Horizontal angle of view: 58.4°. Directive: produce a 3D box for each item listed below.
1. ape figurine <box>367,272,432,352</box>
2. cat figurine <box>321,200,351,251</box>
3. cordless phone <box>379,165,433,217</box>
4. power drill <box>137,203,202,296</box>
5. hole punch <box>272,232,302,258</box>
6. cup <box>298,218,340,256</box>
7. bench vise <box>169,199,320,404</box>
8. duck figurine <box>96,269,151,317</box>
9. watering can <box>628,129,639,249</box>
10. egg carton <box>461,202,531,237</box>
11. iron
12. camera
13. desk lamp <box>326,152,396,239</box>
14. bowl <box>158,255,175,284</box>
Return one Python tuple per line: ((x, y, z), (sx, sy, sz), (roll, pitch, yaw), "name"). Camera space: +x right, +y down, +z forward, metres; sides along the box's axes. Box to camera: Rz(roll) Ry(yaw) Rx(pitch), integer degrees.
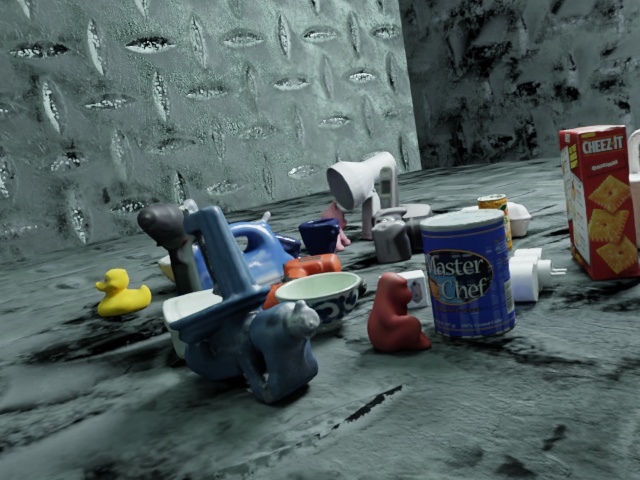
((0.091, 0.084, 0.691), (0.076, 0.092, 0.078), (-7, 10, 17), "ape figurine")
((0.031, -0.037, 1.423), (0.067, 0.118, 0.128), (-7, 10, 15), "cat figurine")
((0.189, -0.084, 1.332), (0.094, 0.185, 0.147), (-17, 11, -36), "cordless phone")
((-0.236, 0.037, 0.963), (0.075, 0.208, 0.229), (-10, 9, 1), "power drill")
((-0.098, 0.010, 1.354), (0.101, 0.091, 0.108), (-13, 10, -21), "hole punch")
((0.012, 0.005, 1.259), (0.092, 0.095, 0.117), (-16, 11, -34), "cup")
((-0.083, 0.057, 0.639), (0.206, 0.220, 0.122), (-5, 10, 25), "bench vise")
((-0.392, 0.099, 1.133), (0.104, 0.086, 0.077), (-10, 9, -4), "duck figurine")
((0.558, -0.092, 0.958), (0.173, 0.194, 0.100), (-14, 10, -25), "watering can")
((0.367, -0.038, 1.228), (0.150, 0.069, 0.107), (-10, 9, 1), "egg carton")
((-0.180, 0.036, 1.120), (0.259, 0.141, 0.118), (-17, 12, -39), "iron")
((0.180, -0.019, 1.209), (0.136, 0.101, 0.143), (-8, 9, 9), "camera")
((0.131, -0.110, 1.463), (0.204, 0.213, 0.117), (-14, 10, -23), "desk lamp")
((-0.263, 0.063, 1.250), (0.167, 0.075, 0.167), (-9, 9, 2), "bowl")
